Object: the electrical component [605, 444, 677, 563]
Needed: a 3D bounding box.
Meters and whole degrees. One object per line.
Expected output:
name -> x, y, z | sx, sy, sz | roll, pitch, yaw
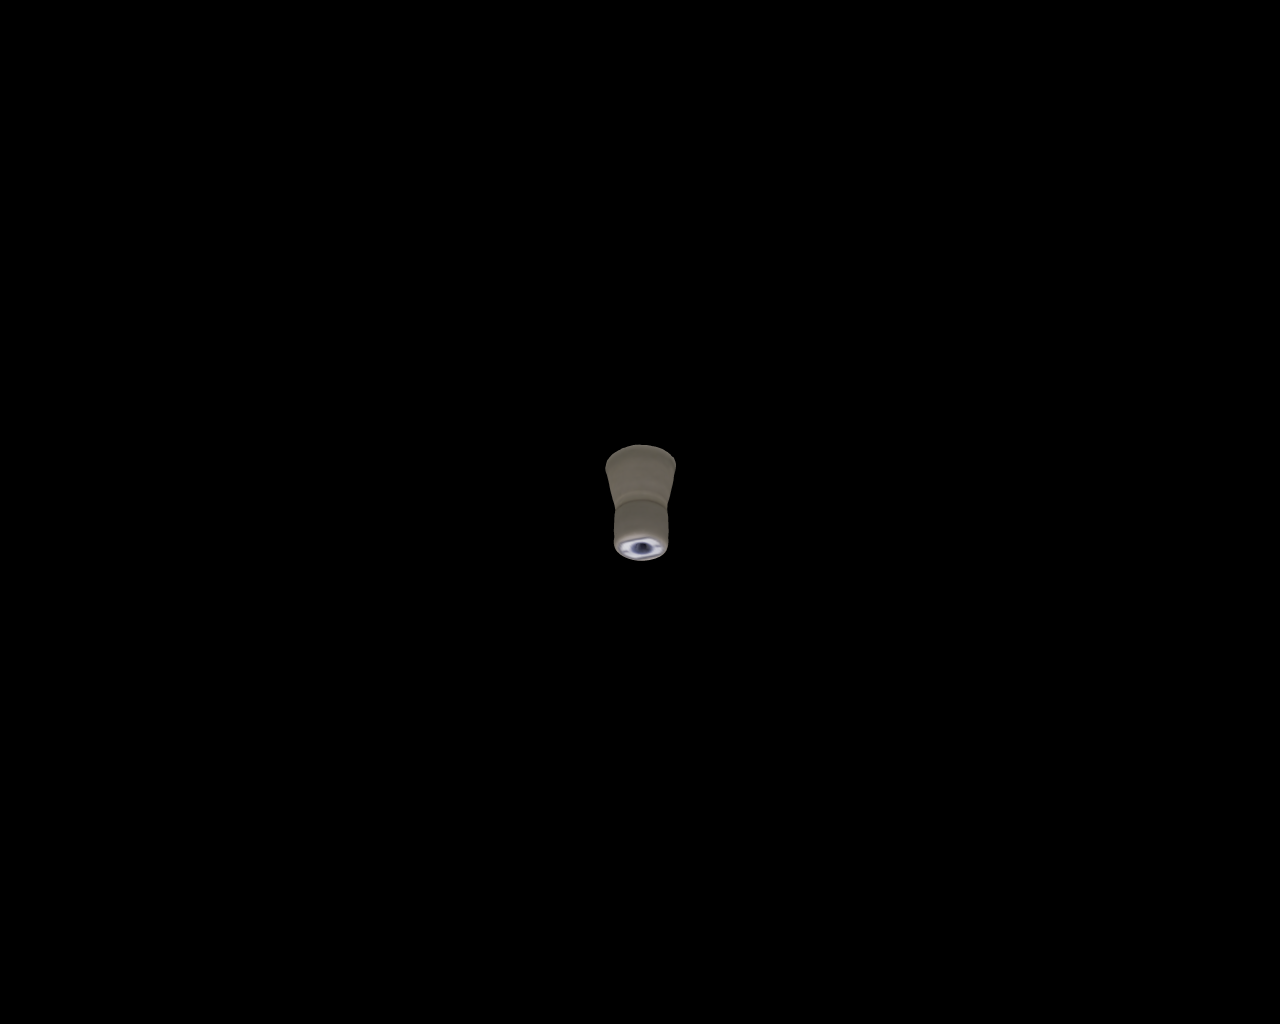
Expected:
electrical component -> 0.001, -0.003, 0.650 | 0.044, 0.065, 0.044 | 0, -33, 0
